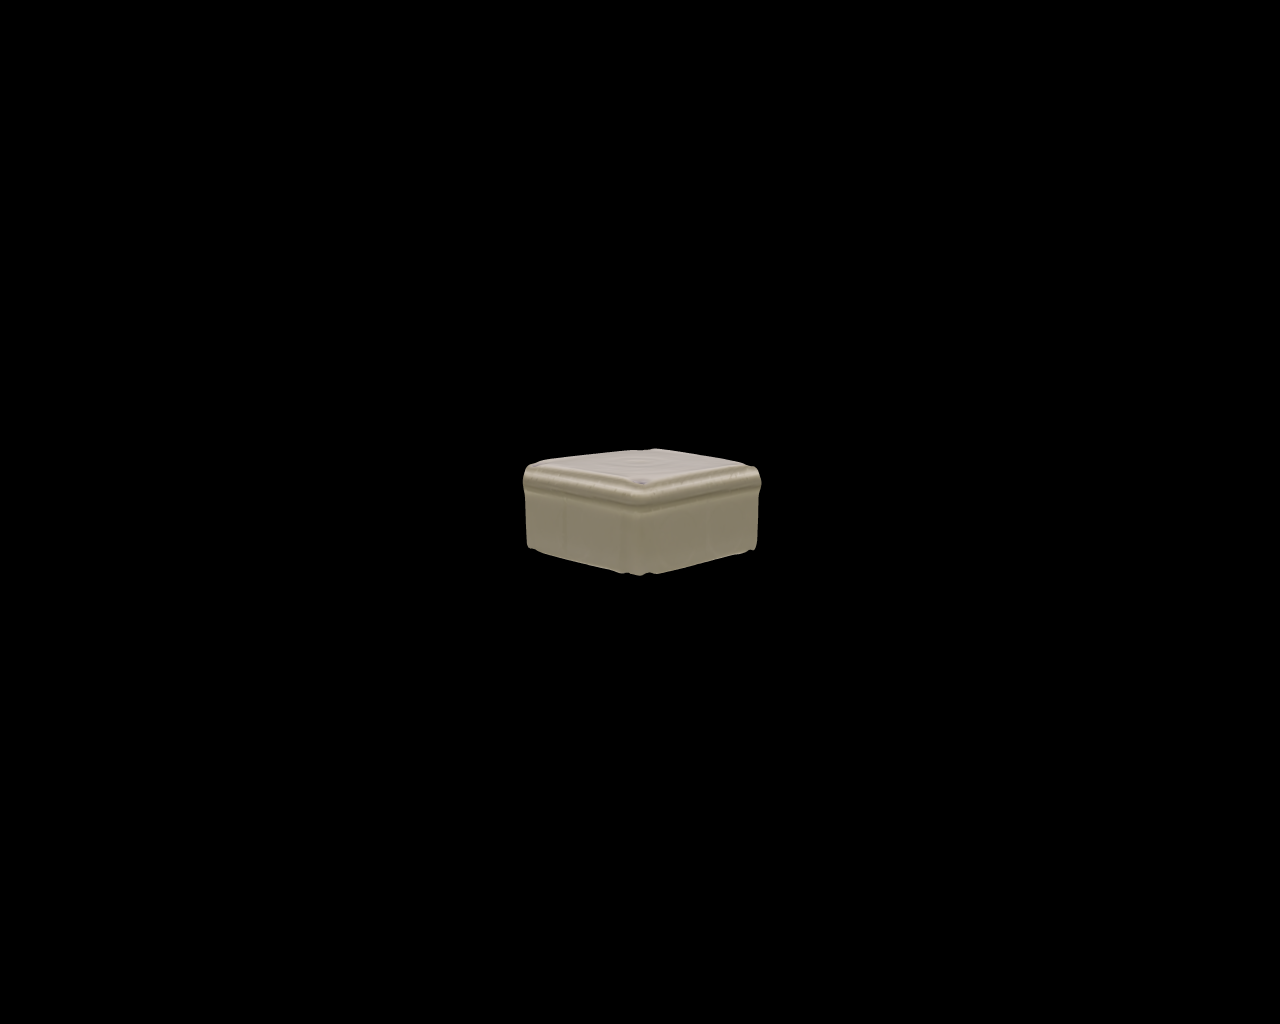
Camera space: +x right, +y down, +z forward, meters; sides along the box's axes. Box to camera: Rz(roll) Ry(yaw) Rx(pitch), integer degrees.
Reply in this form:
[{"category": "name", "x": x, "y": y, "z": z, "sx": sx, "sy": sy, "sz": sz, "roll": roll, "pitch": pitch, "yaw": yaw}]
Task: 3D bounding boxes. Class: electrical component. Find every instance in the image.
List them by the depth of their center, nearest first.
[{"category": "electrical component", "x": 0.001, "y": -0.003, "z": 0.650, "sx": 0.109, "sy": 0.056, "sz": 0.109, "roll": -10, "pitch": 15, "yaw": -42}]
